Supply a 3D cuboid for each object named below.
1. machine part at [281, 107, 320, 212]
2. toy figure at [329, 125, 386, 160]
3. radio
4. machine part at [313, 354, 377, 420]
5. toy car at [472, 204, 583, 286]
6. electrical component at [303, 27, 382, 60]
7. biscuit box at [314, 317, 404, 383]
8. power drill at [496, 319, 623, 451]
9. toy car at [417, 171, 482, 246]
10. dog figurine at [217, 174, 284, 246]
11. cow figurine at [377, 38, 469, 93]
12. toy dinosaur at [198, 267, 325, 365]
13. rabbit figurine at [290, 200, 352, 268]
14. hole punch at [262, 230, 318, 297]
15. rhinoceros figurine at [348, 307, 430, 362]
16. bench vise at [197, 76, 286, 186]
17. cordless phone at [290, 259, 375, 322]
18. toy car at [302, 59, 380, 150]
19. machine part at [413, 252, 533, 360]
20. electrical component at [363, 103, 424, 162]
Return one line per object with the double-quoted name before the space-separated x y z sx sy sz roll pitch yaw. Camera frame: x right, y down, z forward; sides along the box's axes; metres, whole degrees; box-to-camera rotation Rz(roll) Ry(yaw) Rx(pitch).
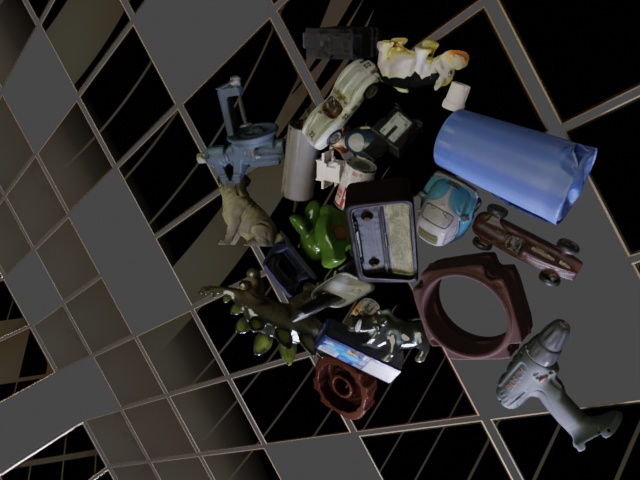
"machine part" -0.041 -0.176 1.197 0.079 0.079 0.243 24 122 28
"toy figure" 0.066 -0.208 1.116 0.155 0.057 0.064 17 80 33
"radio" 0.125 -0.013 1.067 0.131 0.073 0.229 -2 134 12
"machine part" 0.064 0.364 1.367 0.180 0.056 0.179 16 117 33
"toy car" 0.371 0.011 0.980 0.202 0.053 0.089 33 123 24
"electrical component" 0.036 -0.377 1.025 0.134 0.115 0.058 15 116 30
"biscuit box" 0.091 0.253 1.240 0.203 0.063 0.059 27 129 -7
"power drill" 0.457 0.282 1.014 0.207 0.086 0.232 40 130 12
"toy car" 0.226 -0.044 1.009 0.109 0.103 0.161 35 152 20
"dog figurine" -0.172 -0.079 1.339 0.172 0.121 0.190 4 90 -7
"cow figurine" 0.184 -0.308 0.972 0.168 0.068 0.098 23 128 32
"toy dinosaur" -0.070 0.200 1.305 0.471 0.199 0.105 16 137 -6
"rabbit figurine" -0.003 -0.004 1.220 0.159 0.121 0.170 55 146 -4
"hole punch" -0.073 0.061 1.278 0.092 0.116 0.142 -39 106 5
"rhinoceros figurine" 0.155 0.202 1.176 0.190 0.073 0.112 6 116 10
"bench vise" -0.190 -0.250 1.229 0.224 0.129 0.240 2 121 20
"cordless phone" 0.022 0.122 1.208 0.146 0.184 0.088 -36 81 42
"toy car" 0.041 -0.270 1.071 0.201 0.056 0.074 -50 57 22
"machine part" 0.299 0.134 1.066 0.201 0.087 0.201 -11 101 40
"electrical component" 0.136 -0.195 1.030 0.075 0.047 0.119 39 88 15
